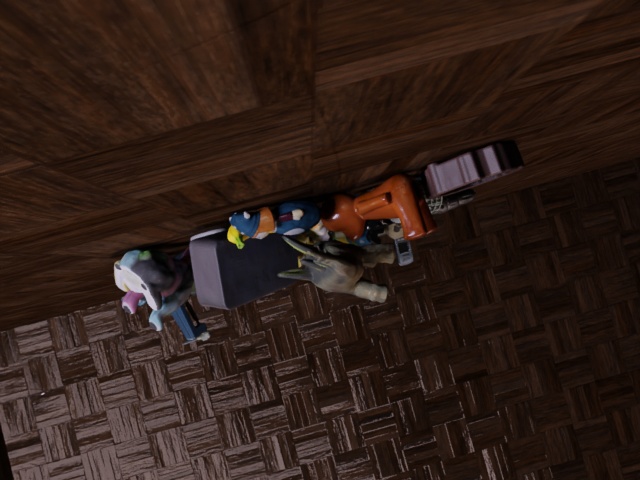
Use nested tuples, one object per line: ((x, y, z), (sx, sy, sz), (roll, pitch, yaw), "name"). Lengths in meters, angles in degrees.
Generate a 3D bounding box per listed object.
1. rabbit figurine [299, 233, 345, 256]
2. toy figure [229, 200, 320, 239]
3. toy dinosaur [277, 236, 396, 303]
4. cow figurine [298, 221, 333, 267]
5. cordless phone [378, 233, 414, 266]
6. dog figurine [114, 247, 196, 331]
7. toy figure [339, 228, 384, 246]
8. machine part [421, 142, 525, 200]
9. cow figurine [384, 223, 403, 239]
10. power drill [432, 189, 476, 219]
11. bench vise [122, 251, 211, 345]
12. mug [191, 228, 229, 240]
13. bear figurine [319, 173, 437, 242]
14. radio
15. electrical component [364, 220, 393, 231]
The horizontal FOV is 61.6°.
((0.013, -0.007, 1.372), (0.170, 0.121, 0.159), (-31, -172, -25), "rabbit figurine")
((-0.075, -0.033, 0.900), (0.154, 0.058, 0.064), (-12, 150, -26), "toy figure")
((0.027, 0.047, 0.946), (0.199, 0.105, 0.471), (8, 172, -5), "toy dinosaur")
((-0.001, -0.003, 1.205), (0.098, 0.068, 0.167), (-29, 145, -40), "cow figurine")
((0.188, -0.009, 1.519), (0.147, 0.184, 0.089), (-15, -178, -19), "cordless phone")
((-0.294, 0.061, 1.080), (0.109, 0.191, 0.219), (20, -140, 20), "dog figurine")
((0.086, -0.025, 1.447), (0.180, 0.089, 0.082), (5, -126, 52), "toy figure")
((0.270, -0.125, 0.961), (0.179, 0.056, 0.179), (-17, 177, -1), "machine part")
((0.208, -0.064, 1.390), (0.127, 0.085, 0.194), (-25, 161, -14), "cow figurine")
((0.338, -0.099, 1.635), (0.232, 0.086, 0.207), (-14, -179, -3), "power drill")
((-0.333, 0.137, 1.236), (0.129, 0.240, 0.223), (-21, -169, 29), "bench vise")
((-0.206, 0.038, 1.072), (0.081, 0.107, 0.109), (-13, 175, -12), "mug")
((0.092, -0.040, 0.971), (0.196, 0.132, 0.120), (-23, 177, 21), "bear figurine")
((-0.135, 0.043, 1.025), (0.073, 0.131, 0.229), (4, -167, 36), "radio")
((0.137, -0.065, 1.265), (0.048, 0.074, 0.119), (-18, 179, 33), "electrical component")
